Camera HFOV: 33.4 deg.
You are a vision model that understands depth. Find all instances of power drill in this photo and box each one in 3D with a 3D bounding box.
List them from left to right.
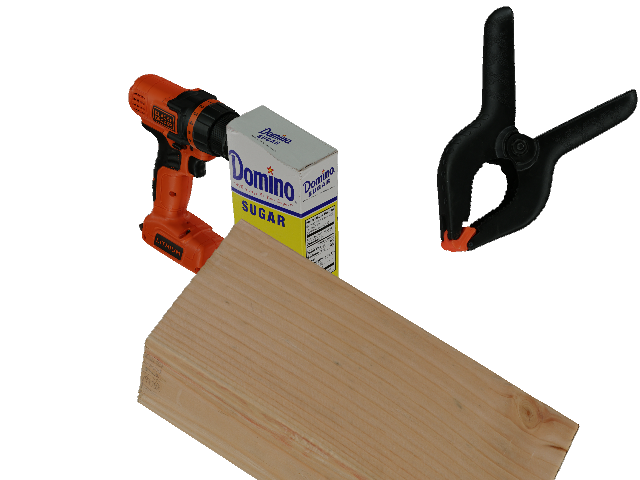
[{"bbox_3d":[-0.125,-0.062,1.095,0.185,0.188,0.057,30,38,34],"label":"power drill"}]

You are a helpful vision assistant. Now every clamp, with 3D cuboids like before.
[{"bbox_3d":[0.142,-0.063,0.733,0.120,0.171,0.039,23,-3,0],"label":"clamp"}]

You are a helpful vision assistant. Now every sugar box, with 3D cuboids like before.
[{"bbox_3d":[-0.029,-0.010,0.855,0.048,0.176,0.093,-31,46,-29],"label":"sugar box"}]

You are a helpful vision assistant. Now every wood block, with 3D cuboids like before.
[{"bbox_3d":[0.015,0.092,0.567,0.206,0.090,0.090,31,-32,7],"label":"wood block"}]
